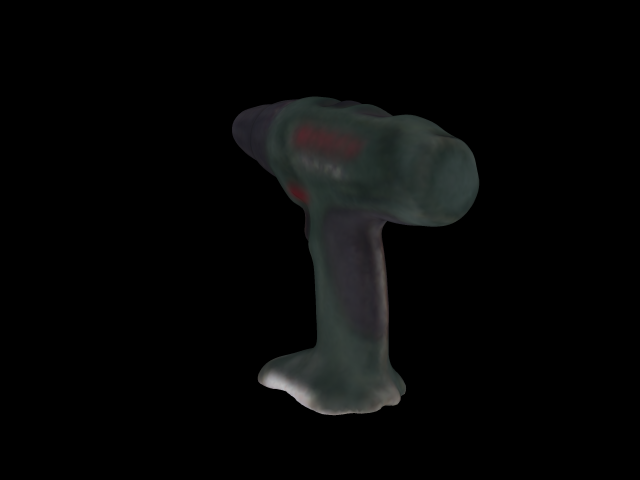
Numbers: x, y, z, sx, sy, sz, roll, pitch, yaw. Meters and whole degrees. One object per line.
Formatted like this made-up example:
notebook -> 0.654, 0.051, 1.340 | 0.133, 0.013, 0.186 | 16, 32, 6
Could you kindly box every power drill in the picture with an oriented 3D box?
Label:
power drill -> 0.004, 0.001, 0.400 | 0.076, 0.208, 0.228 | -4, 6, -39
